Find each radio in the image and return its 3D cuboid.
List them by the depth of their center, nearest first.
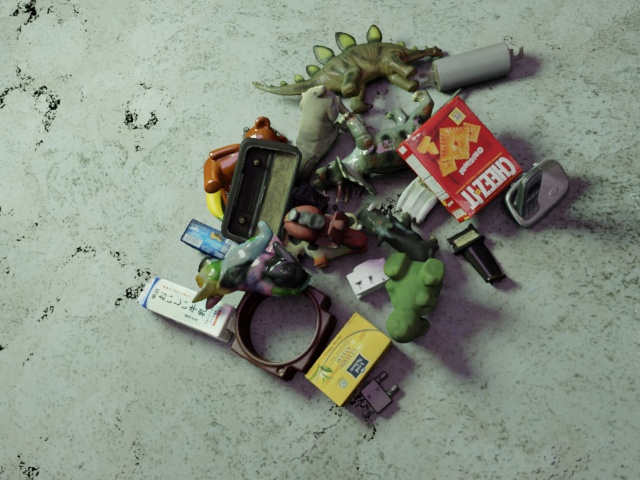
[{"bbox_3d":[-0.130,-0.103,1.164,0.131,0.073,0.229,14,104,-10],"label":"radio"}]

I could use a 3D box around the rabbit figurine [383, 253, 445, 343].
[{"bbox_3d":[0.172,0.133,1.078,0.121,0.158,0.170,15,57,17],"label":"rabbit figurine"}]

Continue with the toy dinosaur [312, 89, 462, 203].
[{"bbox_3d":[0.173,-0.214,1.220,0.405,0.131,0.192,-19,86,-3],"label":"toy dinosaur"}]

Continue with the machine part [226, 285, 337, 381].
[{"bbox_3d":[-0.082,0.180,1.149,0.202,0.087,0.201,25,78,17],"label":"machine part"}]

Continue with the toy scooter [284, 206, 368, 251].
[{"bbox_3d":[0.007,-0.028,1.091,0.184,0.135,0.075,16,82,11],"label":"toy scooter"}]

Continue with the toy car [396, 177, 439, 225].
[{"bbox_3d":[0.247,-0.124,1.200,0.074,0.056,0.201,34,81,19],"label":"toy car"}]

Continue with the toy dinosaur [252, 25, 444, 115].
[{"bbox_3d":[0.074,-0.409,1.311,0.472,0.105,0.199,-17,62,-4],"label":"toy dinosaur"}]

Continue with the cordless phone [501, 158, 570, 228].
[{"bbox_3d":[0.444,-0.119,1.091,0.146,0.184,0.089,-40,65,-3],"label":"cordless phone"}]

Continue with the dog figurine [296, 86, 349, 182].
[{"bbox_3d":[-0.026,-0.240,1.238,0.121,0.172,0.190,21,70,28],"label":"dog figurine"}]

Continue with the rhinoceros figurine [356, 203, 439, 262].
[{"bbox_3d":[0.160,-0.008,1.142,0.190,0.112,0.073,39,123,13],"label":"rhinoceros figurine"}]

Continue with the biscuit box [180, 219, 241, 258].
[{"bbox_3d":[-0.215,0.020,1.218,0.203,0.062,0.059,24,80,19],"label":"biscuit box"}]

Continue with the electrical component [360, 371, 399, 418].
[{"bbox_3d":[0.113,0.316,1.097,0.094,0.021,0.063,-41,69,-3],"label":"electrical component"}]

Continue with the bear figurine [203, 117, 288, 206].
[{"bbox_3d":[-0.167,-0.178,1.231,0.196,0.120,0.132,-27,53,13],"label":"bear figurine"}]

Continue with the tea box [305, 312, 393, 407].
[{"bbox_3d":[0.062,0.247,1.107,0.098,0.068,0.169,35,81,20],"label":"tea box"}]

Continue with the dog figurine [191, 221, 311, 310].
[{"bbox_3d":[-0.152,0.082,1.098,0.219,0.108,0.192,-41,70,0],"label":"dog figurine"}]

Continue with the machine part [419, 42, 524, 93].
[{"bbox_3d":[0.355,-0.404,1.262,0.243,0.079,0.079,-14,70,6],"label":"machine part"}]

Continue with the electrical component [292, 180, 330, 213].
[{"bbox_3d":[-0.037,-0.101,1.227,0.119,0.075,0.048,31,80,1],"label":"electrical component"}]

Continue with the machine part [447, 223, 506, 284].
[{"bbox_3d":[0.336,0.034,1.141,0.084,0.039,0.139,-31,67,-9],"label":"machine part"}]

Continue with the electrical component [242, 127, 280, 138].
[{"bbox_3d":[-0.142,-0.249,1.326,0.102,0.045,0.078,36,83,19],"label":"electrical component"}]

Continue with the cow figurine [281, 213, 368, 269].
[{"bbox_3d":[-0.002,-0.004,1.196,0.195,0.085,0.127,-20,74,6],"label":"cow figurine"}]
